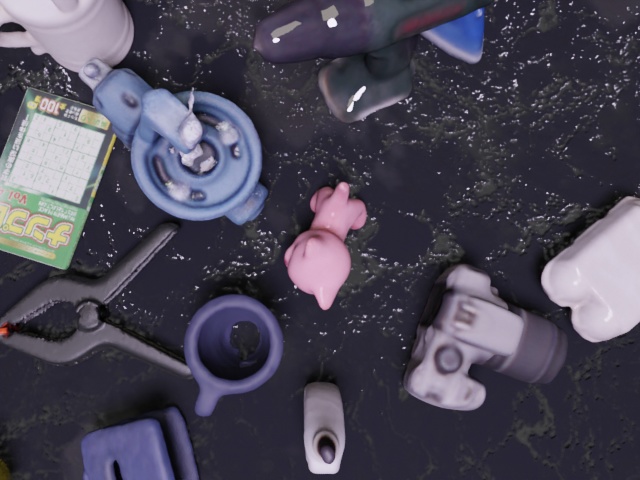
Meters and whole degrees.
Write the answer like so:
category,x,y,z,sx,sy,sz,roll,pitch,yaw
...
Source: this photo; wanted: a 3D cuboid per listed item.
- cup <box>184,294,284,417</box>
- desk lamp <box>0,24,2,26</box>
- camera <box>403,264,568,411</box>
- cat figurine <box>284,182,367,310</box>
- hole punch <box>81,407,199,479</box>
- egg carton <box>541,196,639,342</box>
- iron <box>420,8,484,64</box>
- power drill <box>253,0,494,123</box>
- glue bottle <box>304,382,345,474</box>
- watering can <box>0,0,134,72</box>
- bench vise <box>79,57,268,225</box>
category,x,y,z,sx,sy,sz,roll,pitch,yaw
cup,-0.085,0.113,0.566,0.091,0.095,0.118,24,83,1
desk lamp,-0.338,-0.336,0.550,0.118,0.213,0.203,39,84,3
camera,0.169,0.109,0.572,0.137,0.101,0.143,21,83,1
cat figurine,0.005,0.002,0.570,0.067,0.117,0.128,20,83,1
hole punch,-0.177,0.228,0.551,0.101,0.091,0.109,-17,84,-4
egg carton,0.311,0.032,0.602,0.150,0.069,0.107,-40,86,-6
iron,0.118,-0.323,0.601,0.118,0.141,0.258,-31,85,-5
power drill,0.049,-0.189,0.549,0.229,0.208,0.075,-27,85,-5
glue bottle,0.004,0.177,0.522,0.037,0.173,0.078,0,83,-2
watering can,-0.252,-0.253,0.553,0.101,0.194,0.173,32,83,2
bench vise,-0.149,-0.095,0.525,0.207,0.219,0.121,21,83,1
